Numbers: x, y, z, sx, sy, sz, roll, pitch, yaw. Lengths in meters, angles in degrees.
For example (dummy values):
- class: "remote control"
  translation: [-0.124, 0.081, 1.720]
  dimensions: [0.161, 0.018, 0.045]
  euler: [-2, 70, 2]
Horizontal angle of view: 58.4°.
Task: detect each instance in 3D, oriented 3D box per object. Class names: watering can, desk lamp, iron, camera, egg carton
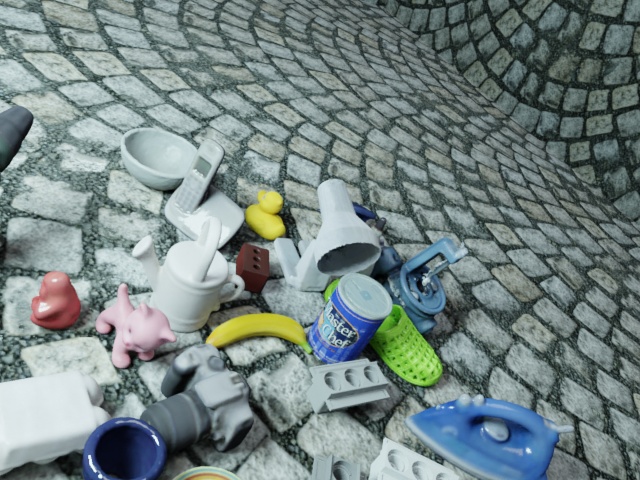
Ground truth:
- class: "watering can"
  translation: [-0.202, 0.046, 0.898]
  dimensions: [0.173, 0.194, 0.100]
  euler: [3, 42, -34]
- class: "desk lamp"
  translation: [0.010, 0.004, 1.096]
  dimensions: [0.118, 0.213, 0.203]
  euler: [6, 40, -31]
- class: "iron"
  translation: [0.287, 0.315, 0.963]
  dimensions: [0.258, 0.141, 0.118]
  euler: [23, 34, -10]
- class: "camera"
  translation: [-0.175, 0.219, 0.777]
  dimensions: [0.137, 0.100, 0.143]
  euler: [-11, 51, -45]
- class: "egg carton"
  translation: [-0.333, 0.218, 0.688]
  dimensions: [0.151, 0.069, 0.107]
  euler: [-3, 46, -40]

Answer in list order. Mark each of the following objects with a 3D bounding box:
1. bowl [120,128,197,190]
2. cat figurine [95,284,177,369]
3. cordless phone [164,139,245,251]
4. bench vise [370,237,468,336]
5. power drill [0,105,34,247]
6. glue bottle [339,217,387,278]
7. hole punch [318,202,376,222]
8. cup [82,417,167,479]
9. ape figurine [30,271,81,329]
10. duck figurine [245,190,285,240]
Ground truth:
- class: "bowl"
  translation: [-0.329, -0.153, 1.172]
  dimensions: [0.168, 0.074, 0.167]
  euler: [20, 35, -14]
- class: "cat figurine"
  translation: [-0.263, 0.120, 0.825]
  dimensions: [0.067, 0.117, 0.127]
  euler: [-11, 51, -45]
- class: "cordless phone"
  translation: [-0.201, -0.084, 1.078]
  dimensions: [0.147, 0.185, 0.094]
  euler: [35, 34, 8]
- class: "bench vise"
  translation: [0.185, 0.061, 1.147]
  dimensions: [0.207, 0.219, 0.122]
  euler: [36, 34, 9]
- class: "power drill"
  translation: [-0.491, -0.066, 0.813]
  dimensions: [0.076, 0.208, 0.229]
  euler: [24, 34, -9]
- class: "glue bottle"
  translation: [0.092, 0.021, 1.172]
  dimensions: [0.037, 0.173, 0.078]
  euler: [-9, 49, -43]
- class: "hole punch"
  translation: [0.063, -0.065, 1.337]
  dimensions: [0.109, 0.091, 0.101]
  euler: [15, 36, -22]
- class: "cup"
  translation: [-0.230, 0.280, 0.661]
  dimensions: [0.092, 0.095, 0.117]
  euler: [5, 41, -32]
- class: "ape figurine"
  translation: [-0.377, 0.080, 0.815]
  dimensions: [0.076, 0.092, 0.078]
  euler: [29, 34, -2]
- class: "duck figurine"
  translation: [-0.105, -0.059, 1.207]
  dimensions: [0.078, 0.086, 0.104]
  euler: [-13, 52, -46]
